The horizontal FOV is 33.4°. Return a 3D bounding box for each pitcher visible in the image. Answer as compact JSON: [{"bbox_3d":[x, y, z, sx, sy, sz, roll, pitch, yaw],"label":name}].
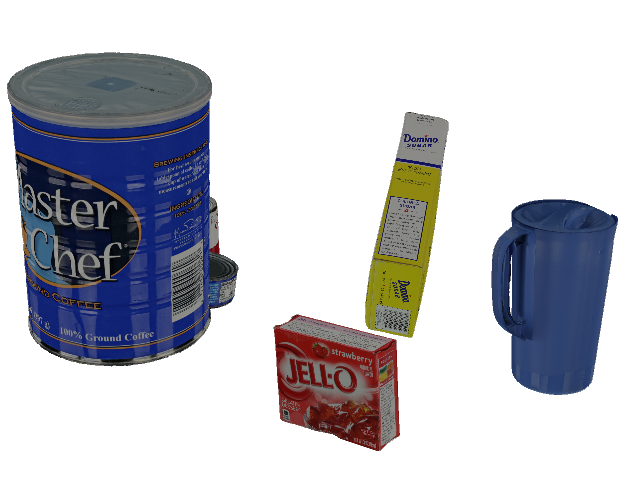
[{"bbox_3d":[0.302,0.076,1.397,0.149,0.243,0.144,5,21,14],"label":"pitcher"}]

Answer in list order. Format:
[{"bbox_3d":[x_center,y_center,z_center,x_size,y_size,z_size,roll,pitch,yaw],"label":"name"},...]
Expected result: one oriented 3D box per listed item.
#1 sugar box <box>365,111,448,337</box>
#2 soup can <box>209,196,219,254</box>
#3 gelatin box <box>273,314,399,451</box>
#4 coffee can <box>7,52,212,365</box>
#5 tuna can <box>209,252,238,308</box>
[{"bbox_3d":[0.075,-0.016,0.898,0.048,0.176,0.093,12,-40,7],"label":"sugar box"},{"bbox_3d":[-0.159,0.001,1.317,0.068,0.102,0.068,0,26,0],"label":"soup can"},{"bbox_3d":[0.010,0.097,0.734,0.089,0.073,0.030,11,23,36],"label":"gelatin box"},{"bbox_3d":[-0.110,-0.019,0.573,0.103,0.140,0.103,2,26,-1],"label":"coffee can"},{"bbox_3d":[-0.127,0.038,1.069,0.086,0.034,0.086,8,18,-3],"label":"tuna can"}]
